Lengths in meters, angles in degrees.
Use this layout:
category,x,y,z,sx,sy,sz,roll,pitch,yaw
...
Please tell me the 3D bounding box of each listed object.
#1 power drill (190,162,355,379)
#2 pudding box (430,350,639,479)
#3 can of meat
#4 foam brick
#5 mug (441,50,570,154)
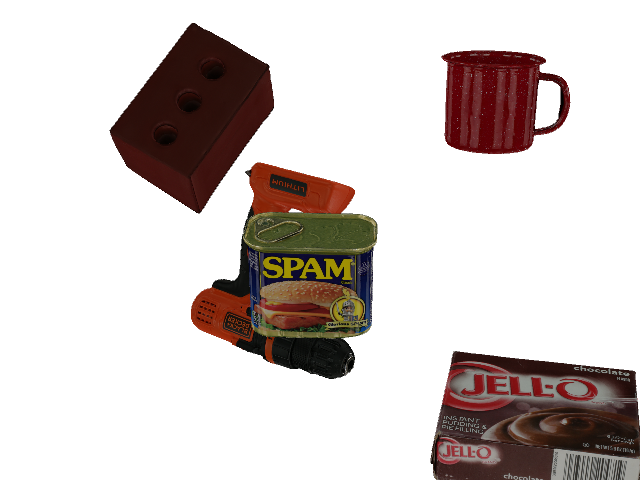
category,x,y,z,sx,sy,sz,roll,pitch,yaw
power drill,-0.029,0.028,1.044,0.185,0.187,0.057,18,1,27
pudding box,0.126,0.106,0.619,0.113,0.039,0.090,7,27,11
can of meat,-0.007,0.028,0.834,0.102,0.084,0.057,2,29,3
foam brick,-0.068,-0.066,0.579,0.053,0.078,0.051,31,-14,10
mug,0.167,-0.125,0.970,0.117,0.081,0.093,5,18,13
